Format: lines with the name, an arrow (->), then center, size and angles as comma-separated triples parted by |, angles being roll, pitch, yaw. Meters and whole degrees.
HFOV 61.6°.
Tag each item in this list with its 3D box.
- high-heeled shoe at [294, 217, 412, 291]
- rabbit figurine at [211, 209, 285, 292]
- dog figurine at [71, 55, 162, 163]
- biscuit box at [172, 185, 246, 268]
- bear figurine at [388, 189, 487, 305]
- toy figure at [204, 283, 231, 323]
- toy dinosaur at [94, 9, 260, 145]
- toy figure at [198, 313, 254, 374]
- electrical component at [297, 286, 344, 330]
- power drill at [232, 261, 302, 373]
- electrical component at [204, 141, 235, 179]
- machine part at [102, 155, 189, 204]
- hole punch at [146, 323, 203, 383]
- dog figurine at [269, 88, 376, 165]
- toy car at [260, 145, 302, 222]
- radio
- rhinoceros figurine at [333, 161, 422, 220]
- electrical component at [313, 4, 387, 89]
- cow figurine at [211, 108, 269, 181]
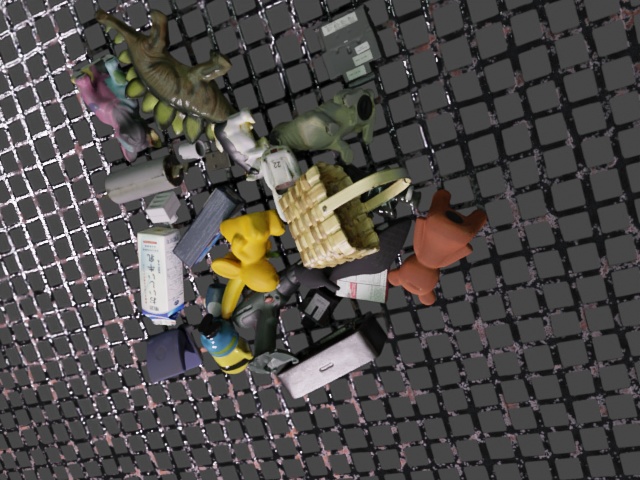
high-heeled shoe -> 0.065, 0.020, 1.110 | 0.145, 0.249, 0.086 | 29, 151, 51
rabbit figurine -> -0.149, 0.032, 1.137 | 0.162, 0.122, 0.173 | -17, 95, 17
dog figurine -> -0.446, -0.287, 1.197 | 0.108, 0.192, 0.219 | -32, 121, -13
biscuit box -> -0.253, -0.029, 1.217 | 0.063, 0.059, 0.202 | 42, 111, 4
bear figurine -> 0.228, 0.020, 1.061 | 0.120, 0.132, 0.195 | 30, 128, 10
toy figure -> -0.242, 0.178, 1.266 | 0.064, 0.058, 0.154 | 14, 109, 31
toy dinosaur -> -0.269, -0.309, 1.113 | 0.471, 0.105, 0.198 | 34, 99, -9
toy figure -> -0.219, 0.237, 1.221 | 0.089, 0.180, 0.082 | -29, 49, 2
electrical component -> -0.009, 0.153, 1.190 | 0.075, 0.048, 0.119 | 38, 109, 7
power drill -> -0.097, 0.168, 1.155 | 0.232, 0.086, 0.207 | -31, 52, 28
electrical component -> -0.225, -0.178, 1.193 | 0.063, 0.021, 0.094 | -11, 100, 20
machine part -> -0.403, -0.139, 1.231 | 0.243, 0.079, 0.079 | -14, 98, 21
hole punch -> -0.366, 0.279, 1.315 | 0.142, 0.092, 0.115 | -24, 91, 25
dog figurine -> 0.002, -0.239, 1.078 | 0.191, 0.172, 0.121 | 15, 140, 42
toy car -> -0.065, -0.108, 1.091 | 0.073, 0.056, 0.201 | -18, 139, 0
radio -> 0.030, 0.245, 1.153 | 0.230, 0.131, 0.073 | -32, 92, 22
rhinoceros figurine -> 0.109, -0.099, 1.083 | 0.190, 0.073, 0.112 | 22, 98, 14
electrical component -> 0.062, -0.365, 1.038 | 0.115, 0.058, 0.134 | -16, 98, 23
cow figurine -> -0.149, -0.177, 1.094 | 0.098, 0.068, 0.167 | -25, 114, 2
